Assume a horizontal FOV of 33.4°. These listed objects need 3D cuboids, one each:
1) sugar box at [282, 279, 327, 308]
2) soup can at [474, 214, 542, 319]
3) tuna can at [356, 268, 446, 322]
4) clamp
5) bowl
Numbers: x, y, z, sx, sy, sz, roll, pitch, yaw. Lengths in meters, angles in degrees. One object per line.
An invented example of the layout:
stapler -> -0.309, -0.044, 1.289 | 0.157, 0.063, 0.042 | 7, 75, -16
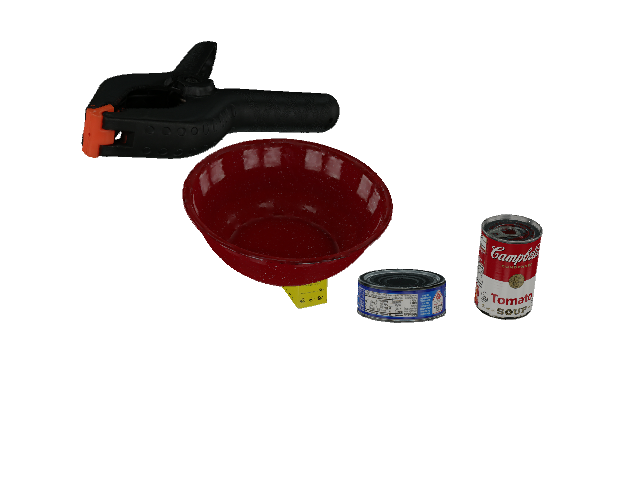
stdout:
sugar box -> -0.025, -0.017, 1.290 | 0.048, 0.176, 0.093 | -11, 25, -18
soup can -> 0.213, 0.030, 1.216 | 0.068, 0.102, 0.068 | 1, 27, -1
tuna can -> 0.078, 0.052, 1.022 | 0.086, 0.034, 0.086 | 0, 11, 0
clamp -> -0.084, -0.088, 0.657 | 0.120, 0.039, 0.171 | 28, 29, 38
bowl -> -0.027, -0.014, 0.830 | 0.162, 0.055, 0.162 | 4, 37, -3
